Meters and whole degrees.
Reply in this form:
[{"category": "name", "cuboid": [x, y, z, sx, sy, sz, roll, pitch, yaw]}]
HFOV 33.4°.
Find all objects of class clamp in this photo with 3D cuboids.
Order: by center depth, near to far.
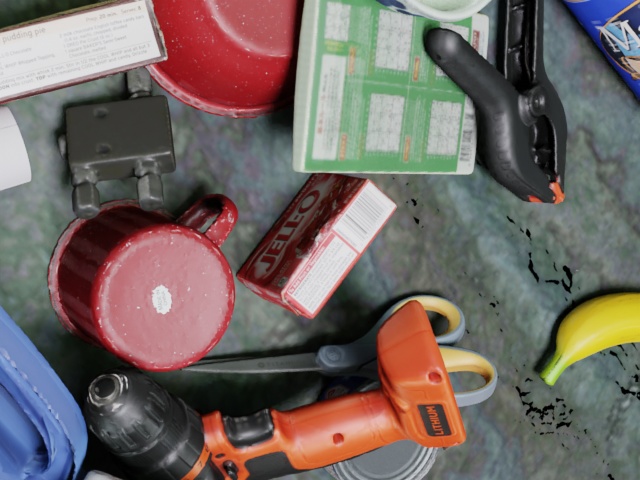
[{"category": "clamp", "cuboid": [0.123, -0.092, 0.706, 0.120, 0.039, 0.171, -32, 116, -32]}]

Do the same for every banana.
[{"category": "banana", "cuboid": [0.250, 0.073, 0.811, 0.197, 0.037, 0.070, 3, 114, -25]}]

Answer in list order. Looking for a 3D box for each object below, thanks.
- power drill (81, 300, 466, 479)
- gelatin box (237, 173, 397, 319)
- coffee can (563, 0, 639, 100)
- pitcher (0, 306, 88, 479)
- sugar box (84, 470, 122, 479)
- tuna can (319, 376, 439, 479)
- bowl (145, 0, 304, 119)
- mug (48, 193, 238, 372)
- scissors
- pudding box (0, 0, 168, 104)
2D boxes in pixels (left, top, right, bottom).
[{"category": "power drill", "cuboid": [-0.020, 0.097, 0.595, 0.187, 0.057, 0.184, -19, 147, 5]}, {"category": "gelatin box", "cuboid": [-0.004, 0.001, 0.651, 0.030, 0.073, 0.089, 42, 79, -24]}, {"category": "coffee can", "cuboid": [0.236, -0.159, 0.730, 0.140, 0.103, 0.102, 44, 78, -25]}, {"category": "pitcher", "cuboid": [-0.192, 0.114, 0.539, 0.145, 0.149, 0.242, -45, 117, -17]}, {"category": "sugar box", "cuboid": [-0.074, 0.184, 0.557, 0.176, 0.048, 0.093, 40, 66, -52]}, {"category": "tuna can", "cuboid": [0.038, 0.126, 0.712, 0.086, 0.034, 0.086, -4, 99, -26]}, {"category": "bowl", "cuboid": [-0.036, -0.152, 0.623, 0.161, 0.055, 0.162, -4, 99, -26]}, {"category": "mug", "cuboid": [-0.090, 0.019, 0.606, 0.117, 0.082, 0.093, -45, 114, -14]}, {"category": "scissors", "cuboid": [0.016, 0.065, 0.693, 0.201, 0.096, 0.016, 10, 133, -3]}, {"category": "pudding box", "cuboid": [-0.148, -0.095, 0.556, 0.113, 0.090, 0.039, -22, 106, -23]}]
